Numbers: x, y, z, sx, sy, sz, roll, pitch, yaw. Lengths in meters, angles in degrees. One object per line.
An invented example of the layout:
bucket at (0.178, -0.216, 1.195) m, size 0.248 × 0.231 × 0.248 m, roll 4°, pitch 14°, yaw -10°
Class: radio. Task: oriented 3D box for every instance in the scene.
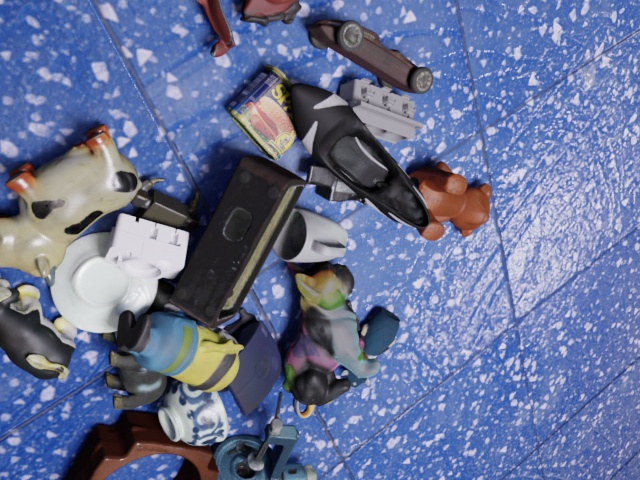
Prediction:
radio at (-0.108, 0.001, 0.727) m, size 0.073 × 0.131 × 0.229 m, roll 28°, pitch 95°, yaw 5°

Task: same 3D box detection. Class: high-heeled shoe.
high-heeled shoe at (0.056, -0.101, 0.711) m, size 0.086 × 0.145 × 0.248 m, roll -46°, pitch 135°, yaw 11°

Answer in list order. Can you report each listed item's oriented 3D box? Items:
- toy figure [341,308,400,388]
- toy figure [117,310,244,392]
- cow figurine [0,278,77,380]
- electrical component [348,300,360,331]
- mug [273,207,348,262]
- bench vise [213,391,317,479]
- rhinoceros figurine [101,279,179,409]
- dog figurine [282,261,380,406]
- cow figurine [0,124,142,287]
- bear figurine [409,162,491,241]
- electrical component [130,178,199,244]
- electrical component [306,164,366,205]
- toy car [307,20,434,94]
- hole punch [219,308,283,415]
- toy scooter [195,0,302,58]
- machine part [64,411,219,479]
toy figure at (0.093, 0.201, 0.989) m, size 0.154 × 0.064 × 0.058 m, roll -61°, pitch 165°, yaw 11°
toy figure at (-0.181, 0.144, 0.701) m, size 0.180 × 0.082 × 0.089 m, roll 30°, pitch 94°, yaw -49°
cow figurine at (-0.366, 0.100, 0.640) m, size 0.068 × 0.098 × 0.167 m, roll -36°, pitch 126°, yaw -5°
electrical component at (0.042, 0.154, 0.959) m, size 0.063 × 0.021 × 0.093 m, roll -28°, pitch 122°, yaw -19°
mug at (-0.002, -0.002, 0.817) m, size 0.107 × 0.110 × 0.080 m, roll 5°, pitch 102°, yaw -46°
bench vise at (-0.086, 0.381, 0.908) m, size 0.223 × 0.129 × 0.240 m, roll 14°, pitch 123°, yaw -16°
rhinoceros figurine at (-0.243, 0.147, 0.750) m, size 0.112 × 0.073 × 0.190 m, roll 1°, pitch 110°, yaw -30°
dog figurine at (-0.011, 0.137, 0.860) m, size 0.191 × 0.108 × 0.219 m, roll -31°, pitch 111°, yaw 0°
cow figurine at (-0.302, -0.034, 0.629) m, size 0.195 × 0.086 × 0.127 m, roll -34°, pitch 117°, yaw -11°
bear figurine at (0.236, -0.054, 0.923) m, size 0.196 × 0.132 × 0.120 m, roll 18°, pitch 106°, yaw -30°
electrical component at (-0.207, -0.038, 0.712) m, size 0.102 × 0.045 × 0.078 m, roll 21°, pitch 127°, yaw -33°
electrical component at (0.024, -0.096, 0.821) m, size 0.119 × 0.048 × 0.074 m, roll 0°, pitch 110°, yaw -31°
toy car at (0.074, -0.260, 0.755) m, size 0.202 × 0.089 × 0.053 m, roll 19°, pitch 101°, yaw -34°
hole punch at (-0.115, 0.194, 0.842) m, size 0.116 × 0.092 × 0.142 m, roll -34°, pitch 121°, yaw -19°
toy scooter at (-0.091, -0.294, 0.648) m, size 0.184 × 0.075 × 0.135 m, roll -14°, pitch 117°, yaw -23°
machine part at (-0.277, 0.372, 0.822) m, size 0.201 × 0.087 × 0.201 m, roll 27°, pitch 95°, yaw -35°
